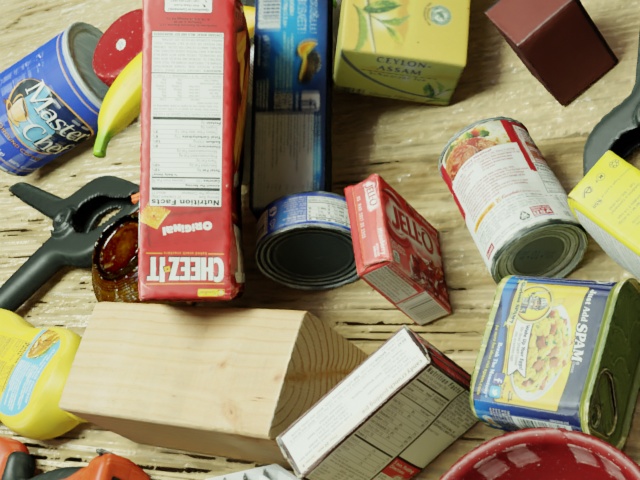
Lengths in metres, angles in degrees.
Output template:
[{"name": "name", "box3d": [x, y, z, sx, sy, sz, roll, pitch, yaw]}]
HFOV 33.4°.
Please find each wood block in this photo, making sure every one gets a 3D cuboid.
[{"name": "wood block", "box3d": [-0.079, 0.104, 0.777, 0.207, 0.090, 0.090, -1, 63, 38]}]

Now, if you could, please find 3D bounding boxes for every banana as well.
[{"name": "banana", "box3d": [-0.128, -0.150, 0.931, 0.198, 0.037, 0.070, -37, 58, 18]}]

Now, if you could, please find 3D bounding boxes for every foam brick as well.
[{"name": "foam brick", "box3d": [0.163, -0.144, 0.755, 0.051, 0.078, 0.053, -41, 44, 10]}]

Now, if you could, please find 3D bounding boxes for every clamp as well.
[{"name": "clamp", "box3d": [-0.237, -0.017, 1.013, 0.210, 0.036, 0.164, -23, 50, 24]}, {"name": "clamp", "box3d": [0.233, -0.078, 0.687, 0.120, 0.039, 0.171, 20, 82, 49]}]

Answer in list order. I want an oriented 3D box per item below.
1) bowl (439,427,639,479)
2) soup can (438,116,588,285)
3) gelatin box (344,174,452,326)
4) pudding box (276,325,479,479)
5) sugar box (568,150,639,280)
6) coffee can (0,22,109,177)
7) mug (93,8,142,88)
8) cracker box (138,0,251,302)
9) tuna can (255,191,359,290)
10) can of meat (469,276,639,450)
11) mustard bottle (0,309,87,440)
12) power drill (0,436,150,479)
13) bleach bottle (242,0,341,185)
[{"name": "bowl", "box3d": [0.127, 0.189, 0.588, 0.162, 0.055, 0.162, -19, 53, 28]}, {"name": "soup can", "box3d": [0.128, -0.024, 0.713, 0.069, 0.068, 0.102, -34, 48, 16]}, {"name": "gelatin box", "box3d": [0.055, 0.007, 0.735, 0.030, 0.089, 0.073, -24, 51, 24]}, {"name": "pudding box", "box3d": [0.043, 0.115, 0.676, 0.113, 0.090, 0.039, -44, 46, 7]}, {"name": "sugar box", "box3d": [0.223, 0.025, 0.592, 0.048, 0.093, 0.176, -49, 46, 2]}, {"name": "coffee can", "box3d": [-0.268, -0.139, 1.068, 0.140, 0.102, 0.103, -27, 50, 23]}, {"name": "mug", "box3d": [-0.155, -0.176, 1.018, 0.093, 0.081, 0.117, 18, 75, 43]}, {"name": "cracker box", "box3d": [-0.089, -0.062, 0.790, 0.072, 0.164, 0.214, 0, 88, -1]}, {"name": "tuna can", "box3d": [-0.005, 0.001, 0.788, 0.086, 0.086, 0.033, -20, 51, 27]}, {"name": "can of meat", "box3d": [0.145, 0.072, 0.647, 0.084, 0.057, 0.102, 3, 65, 41]}, {"name": "mustard bottle", "box3d": [-0.243, 0.120, 0.916, 0.192, 0.058, 0.096, 9, 64, 41]}, {"name": "power drill", "box3d": [-0.226, 0.239, 0.829, 0.188, 0.057, 0.184, -11, 57, 33]}, {"name": "bleach bottle", "box3d": [-0.007, -0.166, 0.913, 0.251, 0.068, 0.103, -41, 48, 6]}]
